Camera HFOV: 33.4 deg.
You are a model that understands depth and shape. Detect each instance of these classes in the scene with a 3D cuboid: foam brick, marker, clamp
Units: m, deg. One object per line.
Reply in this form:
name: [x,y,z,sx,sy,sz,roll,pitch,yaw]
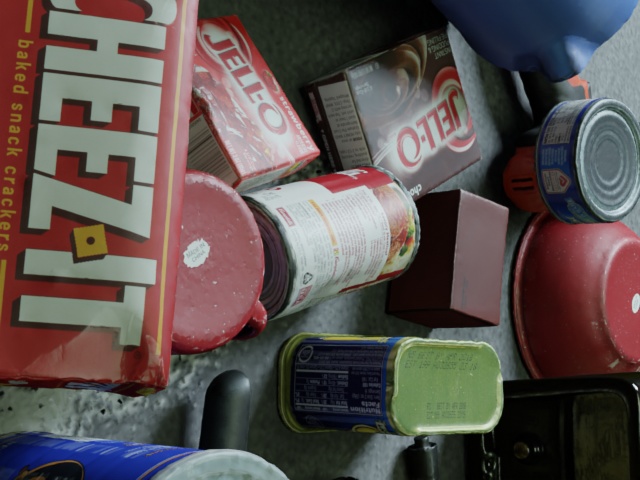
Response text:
foam brick: [0.080,0.013,0.670,0.052,0.051,0.078,20,72,-42]
marker: [0.071,0.182,0.667,0.020,0.020,0.121,-11,94,-45]
clamp: [-0.040,0.166,0.544,0.120,0.039,0.171,36,67,-30]

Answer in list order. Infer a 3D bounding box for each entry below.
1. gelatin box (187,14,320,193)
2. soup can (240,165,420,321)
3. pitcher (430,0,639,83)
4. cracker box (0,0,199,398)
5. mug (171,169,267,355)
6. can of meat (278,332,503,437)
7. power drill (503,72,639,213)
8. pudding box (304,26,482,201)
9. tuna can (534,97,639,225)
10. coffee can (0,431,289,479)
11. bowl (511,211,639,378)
gelatin box: [-0.049,-0.068,0.535,0.073,0.030,0.089,-25,83,-56]
soup can: [-0.004,0.001,0.575,0.102,0.069,0.068,-16,97,-44]
pitcher: [0.089,-0.205,0.611,0.145,0.149,0.242,-59,148,6]
cracker box: [-0.156,-0.034,0.372,0.213,0.072,0.164,7,80,-19]
mug: [-0.072,0.018,0.495,0.117,0.082,0.093,39,60,-35]
can of meat: [0.042,0.081,0.601,0.101,0.084,0.057,7,81,-45]
power drill: [0.192,-0.123,0.790,0.184,0.057,0.187,-18,99,-44]
pudding box: [0.048,-0.073,0.654,0.113,0.039,0.090,-31,107,-43]
tuna can: [0.184,-0.053,0.722,0.085,0.034,0.086,0,91,-41]
coffee can: [-0.085,0.132,0.430,0.102,0.141,0.103,6,82,-45]
bowl: [0.211,0.046,0.795,0.161,0.055,0.162,5,83,-45]
